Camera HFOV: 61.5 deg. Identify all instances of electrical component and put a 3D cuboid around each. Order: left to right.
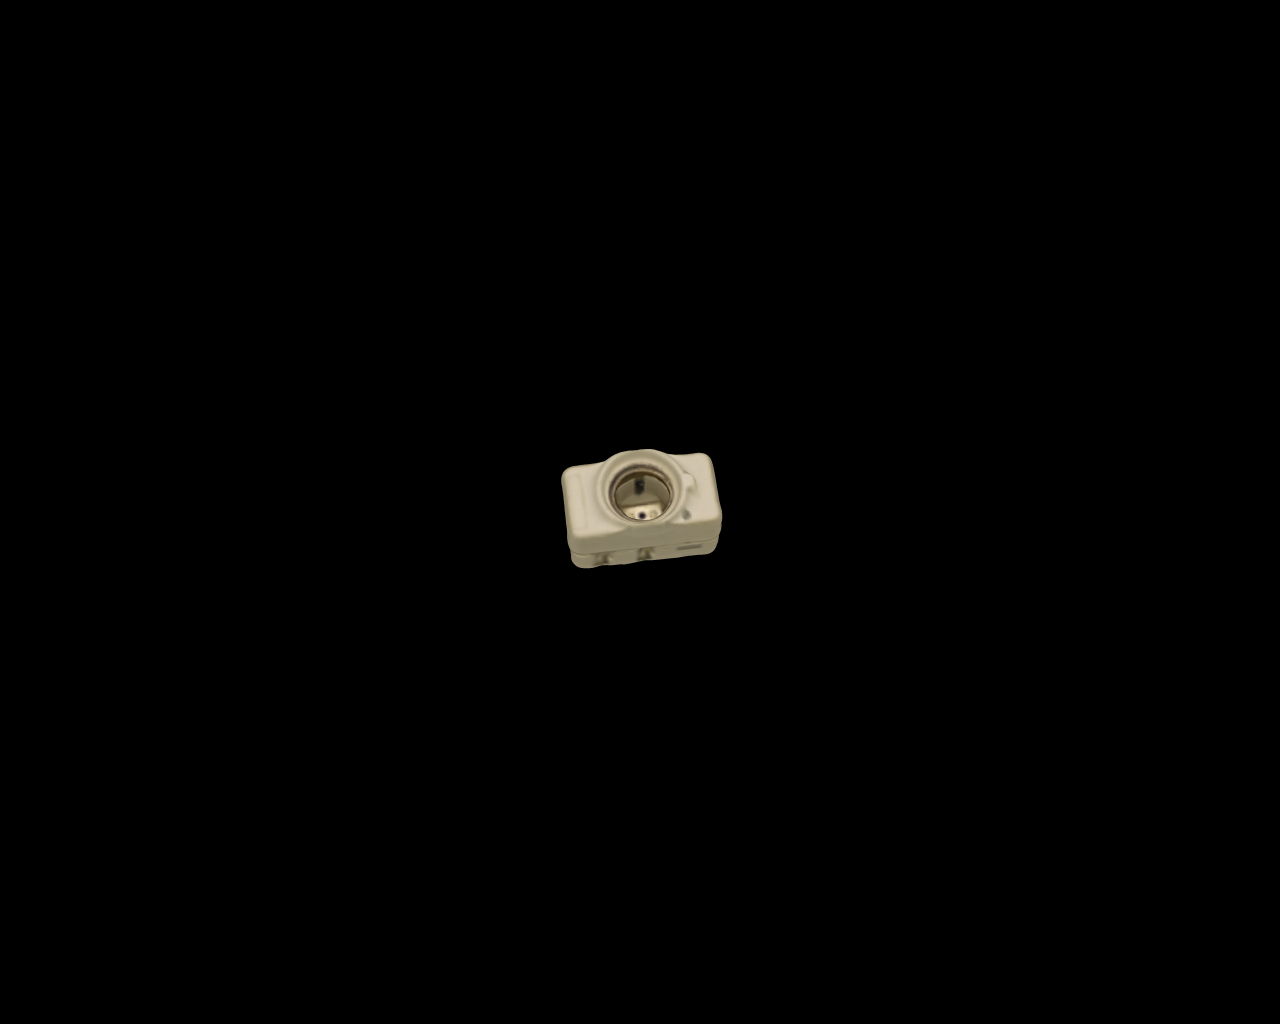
[{"bbox_3d":[0.001,-0.003,0.650,0.089,0.050,0.055,-6,-27,-3],"label":"electrical component"}]
